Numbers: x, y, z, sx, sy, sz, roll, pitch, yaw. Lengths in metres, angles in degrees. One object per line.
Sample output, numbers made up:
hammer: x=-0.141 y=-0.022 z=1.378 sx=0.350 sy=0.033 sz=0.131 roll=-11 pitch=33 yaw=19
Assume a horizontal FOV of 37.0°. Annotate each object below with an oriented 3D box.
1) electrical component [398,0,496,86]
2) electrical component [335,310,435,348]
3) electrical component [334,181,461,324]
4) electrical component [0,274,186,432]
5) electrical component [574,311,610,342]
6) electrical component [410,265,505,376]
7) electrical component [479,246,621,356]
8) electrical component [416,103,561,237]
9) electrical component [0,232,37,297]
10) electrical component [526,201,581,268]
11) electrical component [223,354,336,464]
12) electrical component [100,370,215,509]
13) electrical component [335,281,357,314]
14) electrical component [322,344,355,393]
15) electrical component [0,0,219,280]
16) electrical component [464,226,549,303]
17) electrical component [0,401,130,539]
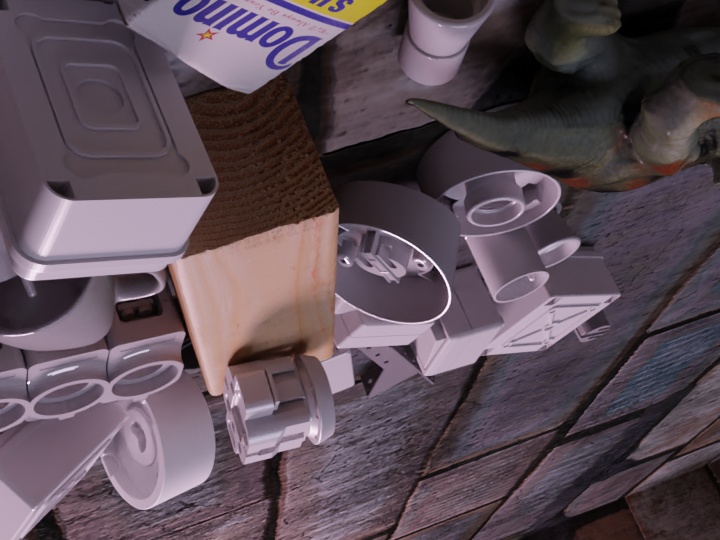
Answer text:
electrical component: x=0.041 y=-0.125 z=0.556 sx=0.044 sy=0.044 sz=0.065 roll=-17 pitch=161 yaw=-15
electrical component: x=0.025 y=0.023 z=0.854 sx=0.083 sy=0.047 sz=0.076 roll=1 pitch=147 yaw=-45
electrical component: x=0.017 y=-0.013 z=0.706 sx=0.099 sy=0.064 sz=0.099 roll=14 pitch=159 yaw=6
electrical component: x=-0.197 y=0.056 z=0.698 sx=0.150 sy=0.061 sz=0.089 roll=-12 pitch=155 yaw=-25
electrical component: x=0.231 y=0.046 z=1.103 sx=0.040 sy=0.046 sz=0.040 roll=-20 pitch=157 yaw=-9
electrical component: x=0.073 y=0.049 z=0.939 sx=0.061 sy=0.061 sz=0.096 roll=-14 pitch=156 yaw=-21
electrical component: x=0.162 y=0.029 z=0.987 sx=0.109 sy=0.056 sz=0.109 roll=0 pitch=148 yaw=-43
electrical component: x=0.088 y=-0.066 z=0.730 sx=0.099 sy=0.064 sz=0.099 roll=-7 pitch=155 yaw=-3
electrical component: x=-0.182 y=-0.016 z=0.523 sx=0.138 sy=0.052 sz=0.073 roll=-20 pitch=114 yaw=-9
electrical component: x=0.138 y=-0.035 z=0.826 sx=0.045 sy=0.055 sz=0.045 roll=-20 pitch=157 yaw=-9
electrical component: x=-0.050 y=0.085 z=0.671 sx=0.057 sy=0.058 sz=0.078 roll=-11 pitch=154 yaw=-18
electrical component: x=-0.154 y=0.124 z=0.835 sx=0.060 sy=0.108 sz=0.108 roll=-12 pitch=156 yaw=-40
electrical component: x=0.000 y=0.000 z=0.790 sx=0.081 sy=0.042 sz=0.063 roll=-12 pitch=158 yaw=-23
electrical component: x=-0.055 y=0.077 z=0.896 sx=0.100 sy=0.048 sz=0.099 roll=-21 pitch=157 yaw=-7
electrical component: x=-0.119 y=-0.056 z=0.460 sx=0.078 sy=0.113 sz=0.057 roll=-5 pitch=148 yaw=-37
electrical component: x=0.101 y=-0.022 z=0.786 sx=0.043 sy=0.081 sz=0.043 roll=-19 pitch=157 yaw=-9
electrical component: x=-0.238 y=0.143 z=0.797 sx=0.108 sy=0.056 sz=0.108 roll=-47 pitch=180 yaw=44
